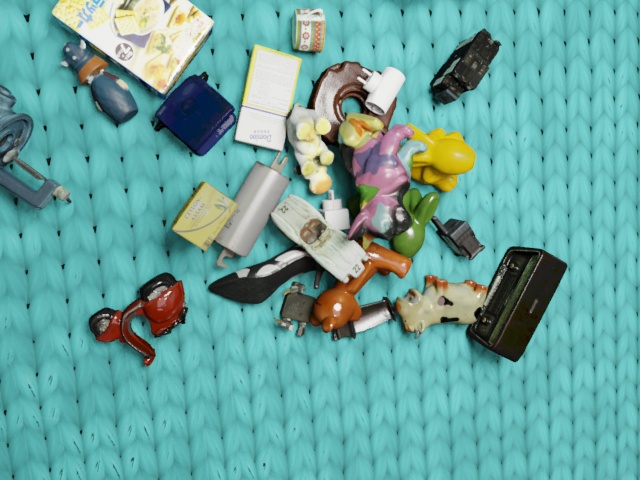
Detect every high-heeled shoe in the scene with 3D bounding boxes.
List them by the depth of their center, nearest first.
[{"bbox_3d":[-0.088,0.042,1.043,0.249,0.145,0.086,-2,136,10],"label":"high-heeled shoe"}]

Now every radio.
[{"bbox_3d":[0.407,0.127,1.127,0.073,0.131,0.229,29,89,-13],"label":"radio"}]

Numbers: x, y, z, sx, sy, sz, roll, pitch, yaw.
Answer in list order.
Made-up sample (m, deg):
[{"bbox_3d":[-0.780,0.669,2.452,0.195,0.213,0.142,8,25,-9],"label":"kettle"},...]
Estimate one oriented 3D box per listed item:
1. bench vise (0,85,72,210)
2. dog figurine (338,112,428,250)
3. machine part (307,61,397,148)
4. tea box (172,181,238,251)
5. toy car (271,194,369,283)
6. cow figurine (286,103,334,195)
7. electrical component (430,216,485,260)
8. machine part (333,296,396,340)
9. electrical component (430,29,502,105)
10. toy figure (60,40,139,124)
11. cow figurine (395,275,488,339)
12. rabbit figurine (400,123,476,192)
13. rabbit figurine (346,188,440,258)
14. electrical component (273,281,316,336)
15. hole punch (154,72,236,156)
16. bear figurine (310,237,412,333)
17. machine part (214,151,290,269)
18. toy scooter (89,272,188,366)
[{"bbox_3d":[-0.531,-0.123,0.879,0.240,0.129,0.223,36,85,-7],"label":"bench vise"},{"bbox_3d":[0.087,-0.098,0.940,0.192,0.108,0.219,21,85,28],"label":"dog figurine"},{"bbox_3d":[0.063,-0.256,1.041,0.179,0.056,0.179,-1,95,-13],"label":"machine part"},{"bbox_3d":[-0.204,-0.047,0.940,0.068,0.170,0.098,35,86,-15],"label":"tea box"},{"bbox_3d":[-0.002,-0.003,0.977,0.202,0.056,0.073,40,78,16],"label":"toy car"},{"bbox_3d":[-0.024,-0.168,1.011,0.068,0.098,0.167,-23,134,-16],"label":"cow figurine"},{"bbox_3d":[0.278,-0.016,1.112,0.048,0.075,0.119,-42,101,-5],"label":"electrical component"},{"bbox_3d":[0.087,0.155,1.102,0.139,0.039,0.084,-12,94,-11],"label":"machine part"},{"bbox_3d":[0.279,-0.331,1.054,0.058,0.115,0.134,35,87,-11],"label":"electrical component"},{"bbox_3d":[-0.382,-0.274,0.931,0.064,0.058,0.154,-40,99,-13],"label":"toy figure"},{"bbox_3d":[0.245,0.140,1.117,0.195,0.085,0.127,6,93,-18],"label":"cow figurine"},{"bbox_3d":[0.226,-0.167,1.031,0.162,0.173,0.121,19,96,-19],"label":"rabbit figurine"},{"bbox_3d":[0.157,-0.045,1.075,0.159,0.121,0.170,-44,122,-12],"label":"rabbit figurine"},{"bbox_3d":[-0.048,0.135,1.062,0.078,0.045,0.102,23,90,-13],"label":"electrical component"},{"bbox_3d":[-0.221,-0.224,0.961,0.115,0.092,0.142,42,89,-11],"label":"hole punch"},{"bbox_3d":[0.072,0.099,1.039,0.132,0.120,0.196,25,80,-15],"label":"bear figurine"},{"bbox_3d":[-0.129,-0.057,1.005,0.079,0.079,0.243,31,89,-15],"label":"machine part"},{"bbox_3d":[-0.314,0.153,0.986,0.184,0.075,0.135,-32,102,-5],"label":"toy scooter"}]
